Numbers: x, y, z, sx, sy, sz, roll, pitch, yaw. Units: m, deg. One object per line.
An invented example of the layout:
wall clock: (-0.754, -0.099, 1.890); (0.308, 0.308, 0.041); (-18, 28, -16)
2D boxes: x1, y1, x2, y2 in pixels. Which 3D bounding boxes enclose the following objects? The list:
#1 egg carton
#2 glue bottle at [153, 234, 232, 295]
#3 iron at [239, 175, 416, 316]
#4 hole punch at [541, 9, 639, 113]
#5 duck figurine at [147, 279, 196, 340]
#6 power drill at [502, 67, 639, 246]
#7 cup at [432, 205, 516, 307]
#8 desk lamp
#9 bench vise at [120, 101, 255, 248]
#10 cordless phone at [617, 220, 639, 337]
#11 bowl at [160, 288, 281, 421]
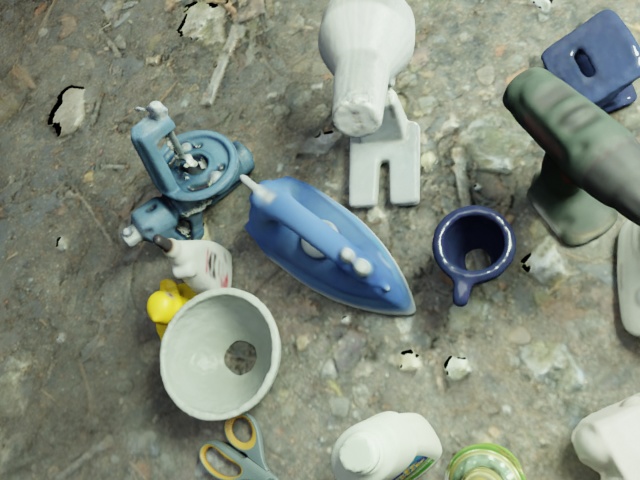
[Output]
egg carton: (0.342, 0.209, 0.578); (0.150, 0.069, 0.107); (-28, 66, 7)
glue bottle: (-0.167, 0.027, 0.747); (0.037, 0.173, 0.078); (-10, 69, 15)
iron: (0.007, 0.003, 0.717); (0.257, 0.142, 0.119); (35, 85, 25)
hole punch: (0.334, -0.210, 0.710); (0.101, 0.091, 0.108); (-22, 67, 10)
duck figurine: (-0.203, 0.103, 0.782); (0.077, 0.086, 0.104); (-4, 71, 17)
power drill: (0.283, -0.071, 0.615); (0.075, 0.209, 0.229); (-33, 65, 5)
cup: (0.181, 0.029, 0.677); (0.091, 0.095, 0.118); (11, 76, 21)
desk lamp: (0.067, -0.171, 0.716); (0.117, 0.214, 0.203); (-4, 71, 17)
bench vise: (-0.193, -0.076, 0.765); (0.121, 0.220, 0.207); (23, 80, 24)
cordless phone: (0.361, 0.019, 0.572); (0.094, 0.185, 0.147); (-1, 72, 18)
bowl: (-0.118, 0.150, 0.744); (0.167, 0.075, 0.167); (-6, 71, 16)
